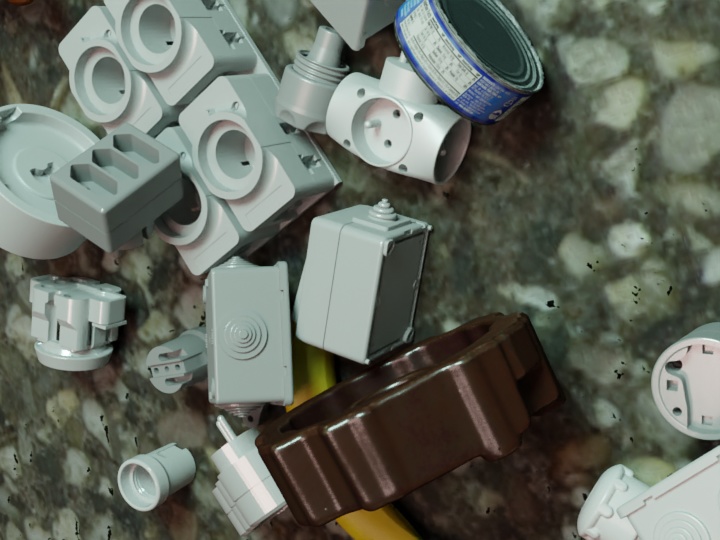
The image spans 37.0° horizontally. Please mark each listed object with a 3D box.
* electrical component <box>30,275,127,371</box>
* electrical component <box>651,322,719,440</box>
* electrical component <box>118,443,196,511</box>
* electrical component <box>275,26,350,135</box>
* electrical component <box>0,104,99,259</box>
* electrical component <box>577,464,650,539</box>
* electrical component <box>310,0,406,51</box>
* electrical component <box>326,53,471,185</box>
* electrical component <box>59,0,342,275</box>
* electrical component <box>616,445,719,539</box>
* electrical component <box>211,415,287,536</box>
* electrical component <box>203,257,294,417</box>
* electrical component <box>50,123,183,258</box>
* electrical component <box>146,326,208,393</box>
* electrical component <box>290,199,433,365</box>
[{"bbox_3d":[-0.213,0.041,0.806,0.078,0.058,0.057,14,105,27],"label":"electrical component"},{"bbox_3d":[0.190,0.057,0.576,0.055,0.047,0.055,7,105,29],"label":"electrical component"},{"bbox_3d":[-0.150,0.152,0.801,0.040,0.046,0.040,7,105,29],"label":"electrical component"},{"bbox_3d":[-0.026,-0.119,0.666,0.043,0.043,0.062,28,112,22],"label":"electrical component"},{"bbox_3d":[-0.233,-0.058,0.768,0.108,0.108,0.060,53,127,10],"label":"electrical component"},{"bbox_3d":[0.160,0.145,0.617,0.062,0.048,0.048,31,115,15],"label":"electrical component"},{"bbox_3d":[-0.006,-0.189,0.612,0.099,0.048,0.099,51,162,11],"label":"electrical component"},{"bbox_3d":[0.027,-0.101,0.637,0.077,0.044,0.079,26,114,23],"label":"electrical component"},{"bbox_3d":[-0.112,-0.103,0.710,0.105,0.060,0.186,-37,82,32],"label":"electrical component"},{"bbox_3d":[0.196,0.118,0.557,0.100,0.100,0.048,-42,66,31],"label":"electrical component"},{"bbox_3d":[-0.074,0.129,0.713,0.073,0.052,0.138,55,162,9],"label":"electrical component"},{"bbox_3d":[-0.074,0.043,0.690,0.048,0.100,0.099,-2,84,-11],"label":"electrical component"},{"bbox_3d":[-0.150,-0.039,0.677,0.047,0.066,0.076,32,144,21],"label":"electrical component"},{"bbox_3d":[-0.124,0.065,0.765,0.040,0.046,0.040,7,105,29],"label":"electrical component"},{"bbox_3d":[0.000,0.000,0.667,0.061,0.062,0.096,18,110,26],"label":"electrical component"}]
